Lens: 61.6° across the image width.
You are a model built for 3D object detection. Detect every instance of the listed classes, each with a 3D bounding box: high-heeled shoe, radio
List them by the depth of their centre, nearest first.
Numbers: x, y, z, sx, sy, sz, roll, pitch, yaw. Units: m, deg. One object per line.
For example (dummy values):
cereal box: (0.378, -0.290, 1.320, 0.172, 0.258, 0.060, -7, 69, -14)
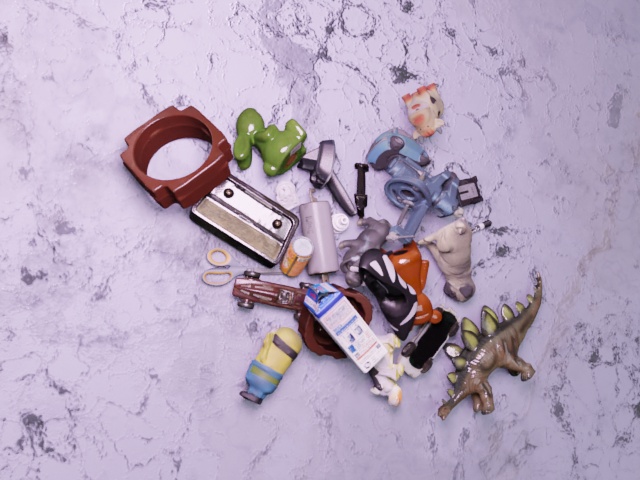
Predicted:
high-heeled shoe: (0.146, 0.131, 1.184, 0.145, 0.086, 0.248, -29, 109, -54)
radio: (-0.169, -0.048, 1.227, 0.229, 0.073, 0.131, 33, 69, -9)

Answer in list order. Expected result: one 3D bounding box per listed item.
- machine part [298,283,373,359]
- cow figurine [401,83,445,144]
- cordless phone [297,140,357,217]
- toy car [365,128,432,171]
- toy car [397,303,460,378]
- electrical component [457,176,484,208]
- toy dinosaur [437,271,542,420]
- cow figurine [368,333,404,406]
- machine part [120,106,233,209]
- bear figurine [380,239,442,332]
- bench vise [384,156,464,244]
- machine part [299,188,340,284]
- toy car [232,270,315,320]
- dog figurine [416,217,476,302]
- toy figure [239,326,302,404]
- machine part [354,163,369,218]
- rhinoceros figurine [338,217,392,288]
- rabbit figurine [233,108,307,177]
machine part: (0.034, 0.186, 1.239, 0.179, 0.056, 0.179, -5, 102, -25)
cow figurine: (0.264, -0.319, 1.348, 0.127, 0.085, 0.195, 60, 29, -7)
cordless phone: (0.034, -0.134, 1.263, 0.089, 0.146, 0.184, -34, 91, -10)
toy car: (0.198, -0.228, 1.349, 0.161, 0.109, 0.103, 15, 55, -21)
toy car: (0.269, 0.246, 1.321, 0.073, 0.056, 0.202, 42, 72, 0)
electrical component: (0.359, -0.119, 1.403, 0.119, 0.048, 0.074, -11, 84, -18)
toy dinosaur: (0.440, 0.268, 1.342, 0.471, 0.105, 0.198, -37, 89, -22)
cow figurine: (0.144, 0.305, 1.265, 0.098, 0.068, 0.167, -7, 81, 23)
machine part: (-0.308, -0.179, 1.170, 0.201, 0.087, 0.201, -41, 67, -14)
bear figurine: (0.216, 0.112, 1.303, 0.120, 0.132, 0.195, -20, 106, -3)
bench vise: (0.233, -0.078, 1.282, 0.223, 0.129, 0.240, 40, 63, -21)
machine part: (-0.003, -0.004, 1.269, 0.079, 0.079, 0.243, -6, 85, -16)
toy car: (-0.098, 0.126, 1.230, 0.202, 0.053, 0.089, 15, 84, -20)
dog figurine: (0.343, 0.054, 1.314, 0.121, 0.172, 0.190, -27, 83, -7)
toy figure: (-0.108, 0.278, 1.198, 0.089, 0.082, 0.180, 27, 74, -7)
machine part: (0.102, -0.125, 1.324, 0.039, 0.084, 0.139, -2, 68, 12)
rhinoceros figurine: (0.107, 0.030, 1.261, 0.190, 0.112, 0.073, -56, 142, -30)
rabbit figurine: (-0.136, -0.230, 1.266, 0.170, 0.121, 0.159, 40, 80, 12)
